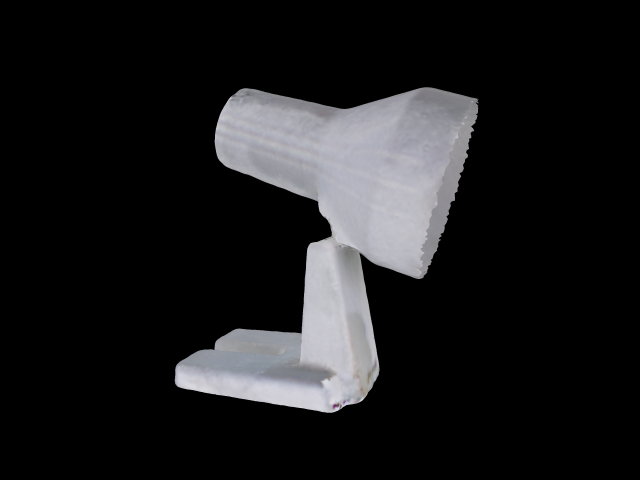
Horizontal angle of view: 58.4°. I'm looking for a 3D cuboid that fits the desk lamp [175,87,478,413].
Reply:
[{"bbox_3d":[0.004,0.001,0.400,0.202,0.213,0.118,2,7,18],"label":"desk lamp"}]
